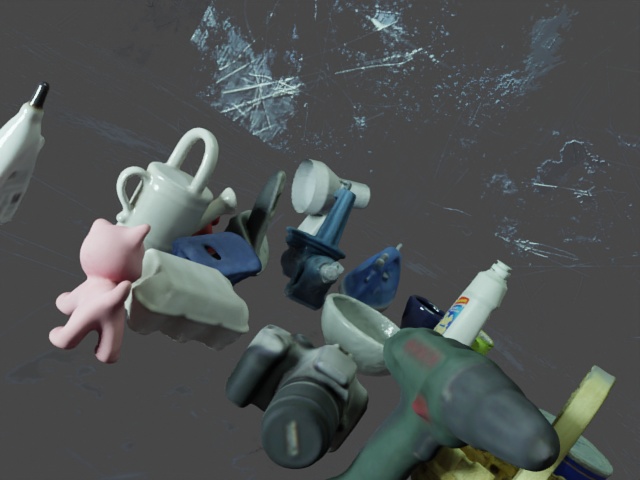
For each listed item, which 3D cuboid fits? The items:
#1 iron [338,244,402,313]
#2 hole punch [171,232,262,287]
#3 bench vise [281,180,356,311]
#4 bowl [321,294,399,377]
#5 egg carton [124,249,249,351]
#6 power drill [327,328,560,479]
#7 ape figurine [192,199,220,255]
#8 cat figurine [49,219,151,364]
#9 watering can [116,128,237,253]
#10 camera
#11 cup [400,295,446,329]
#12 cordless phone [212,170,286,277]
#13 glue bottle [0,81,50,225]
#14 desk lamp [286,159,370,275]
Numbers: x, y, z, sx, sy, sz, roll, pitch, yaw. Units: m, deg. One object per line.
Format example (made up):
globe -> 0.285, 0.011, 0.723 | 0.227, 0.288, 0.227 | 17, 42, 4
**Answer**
iron -> 0.125, 0.073, 1.250 | 0.118, 0.141, 0.259 | 34, 11, 11
hole punch -> -0.148, 0.035, 0.784 | 0.101, 0.091, 0.108 | 21, 16, -46
bench vise -> 0.018, 0.008, 1.029 | 0.122, 0.219, 0.206 | 24, 14, -38
bowl -> 0.063, 0.157, 0.879 | 0.167, 0.074, 0.167 | 31, 11, -6
egg carton -> -0.156, 0.070, 0.661 | 0.151, 0.069, 0.107 | 23, 14, -42
power drill -> 0.083, 0.178, 0.486 | 0.076, 0.208, 0.229 | 29, 11, -17
ape figurine -> -0.189, -0.023, 0.922 | 0.077, 0.092, 0.076 | 40, 13, 37
cat figurine -> -0.203, 0.035, 0.556 | 0.067, 0.117, 0.127 | 26, 13, -31
watering can -> -0.200, -0.070, 0.826 | 0.100, 0.194, 0.173 | 37, 12, 22
camera -> -0.022, 0.155, 0.579 | 0.143, 0.101, 0.137 | 33, 11, 4
cup -> 0.198, 0.169, 1.154 | 0.091, 0.095, 0.118 | 33, 11, 6
cordless phone -> -0.098, -0.036, 0.991 | 0.094, 0.185, 0.147 | 32, 11, -4
glue bottle -> -0.331, -0.093, 0.616 | 0.037, 0.173, 0.078 | 32, 11, -2
desk lamp -> 0.008, -0.059, 1.314 | 0.204, 0.213, 0.117 | 25, 13, -33
